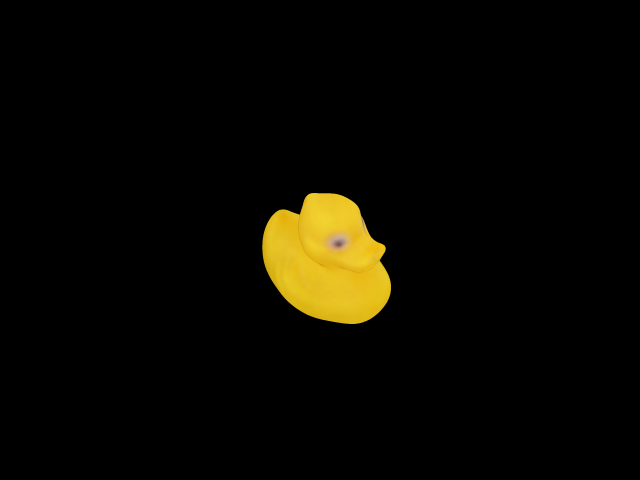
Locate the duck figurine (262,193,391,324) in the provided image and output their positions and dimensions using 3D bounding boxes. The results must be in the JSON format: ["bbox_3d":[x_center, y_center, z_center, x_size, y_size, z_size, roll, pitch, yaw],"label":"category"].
[{"bbox_3d":[0.004,0.001,0.400,0.104,0.086,0.078,33,58,24],"label":"duck figurine"}]
